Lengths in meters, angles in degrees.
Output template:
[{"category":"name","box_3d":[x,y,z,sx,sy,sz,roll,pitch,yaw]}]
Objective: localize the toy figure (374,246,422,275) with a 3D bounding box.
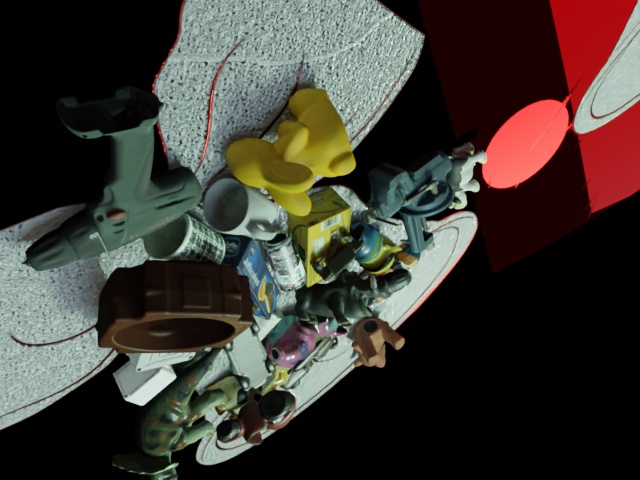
[{"category":"toy figure","box_3d":[0.190,0.064,1.291,0.154,0.057,0.064,-42,-169,-1]}]

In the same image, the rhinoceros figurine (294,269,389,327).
[{"category":"rhinoceros figurine","box_3d":[0.042,0.114,1.058,0.190,0.112,0.073,-5,161,18]}]

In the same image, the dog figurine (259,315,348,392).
[{"category":"dog figurine","box_3d":[-0.046,0.220,1.176,0.219,0.109,0.191,-13,136,-41]}]

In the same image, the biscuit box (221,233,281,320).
[{"category":"biscuit box","box_3d":[-0.126,0.066,0.932,0.202,0.059,0.063,71,37,-55]}]

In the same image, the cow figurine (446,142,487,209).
[{"category":"cow figurine","box_3d":[0.294,-0.125,1.169,0.098,0.068,0.167,-21,139,-21]}]

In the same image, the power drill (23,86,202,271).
[{"category":"power drill","box_3d":[-0.255,-0.069,0.646,0.232,0.086,0.207,-23,139,-29]}]

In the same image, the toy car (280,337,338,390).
[{"category":"toy car","box_3d":[-0.023,0.282,1.300,0.202,0.053,0.089,-42,145,-17]}]

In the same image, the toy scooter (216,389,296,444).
[{"category":"toy scooter","box_3d":[-0.127,0.394,1.167,0.184,0.075,0.135,-27,145,-3]}]

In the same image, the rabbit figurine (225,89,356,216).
[{"category":"rabbit figurine","box_3d":[-0.046,-0.114,0.774,0.173,0.162,0.121,-13,153,-12]}]

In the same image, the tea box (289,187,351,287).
[{"category":"tea box","box_3d":[-0.002,-0.003,0.997,0.098,0.068,0.169,-25,145,-25]}]

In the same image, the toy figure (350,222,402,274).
[{"category":"toy figure","box_3d":[0.095,0.014,1.109,0.089,0.082,0.180,-49,149,11]}]

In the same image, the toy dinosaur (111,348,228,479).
[{"category":"toy dinosaur","box_3d":[-0.291,0.339,1.034,0.192,0.131,0.404,-18,132,-48]}]

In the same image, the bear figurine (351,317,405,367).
[{"category":"bear figurine","box_3d":[0.150,0.300,1.454,0.120,0.132,0.195,-26,138,-16]}]

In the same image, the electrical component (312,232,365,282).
[{"category":"electrical component","box_3d":[0.035,0.029,0.974,0.102,0.045,0.078,-43,176,4]}]

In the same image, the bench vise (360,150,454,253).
[{"category":"bench vise","box_3d":[0.183,-0.058,1.067,0.223,0.129,0.240,-45,134,-28]}]

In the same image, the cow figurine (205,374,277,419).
[{"category":"cow figurine","box_3d":[-0.164,0.358,1.232,0.127,0.086,0.194,-33,146,-4]}]

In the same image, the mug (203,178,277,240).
[{"category":"mug","box_3d":[-0.105,-0.041,0.818,0.080,0.110,0.107,-57,158,13]}]

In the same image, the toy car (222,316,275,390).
[{"category":"toy car","box_3d":[-0.139,0.202,0.990,0.073,0.056,0.201,-30,132,-21]}]

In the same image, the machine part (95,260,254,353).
[{"category":"machine part","box_3d":[-0.215,0.102,0.793,0.201,0.087,0.201,6,151,-30]}]
